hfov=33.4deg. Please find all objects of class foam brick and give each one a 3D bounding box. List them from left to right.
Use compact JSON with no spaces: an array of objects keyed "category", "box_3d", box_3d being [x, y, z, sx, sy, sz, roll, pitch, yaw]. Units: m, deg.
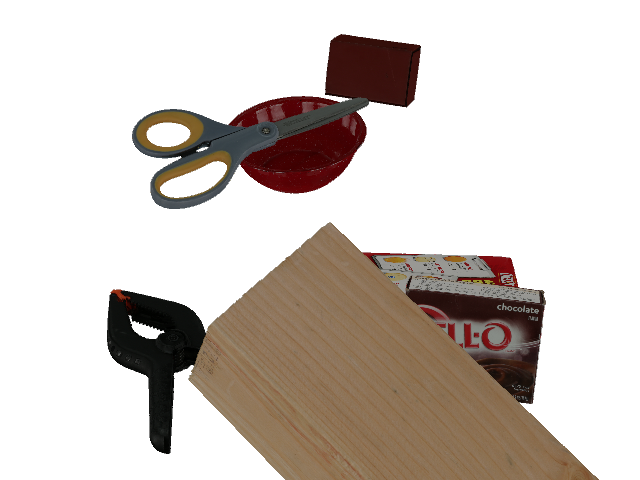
[{"category":"foam brick","box_3d":[0.048,-0.155,0.973,0.078,0.051,0.053,11,19,11]}]

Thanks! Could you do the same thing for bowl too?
[{"category":"bowl","box_3d":[-0.028,-0.101,1.217,0.162,0.055,0.162,-2,38,2]}]

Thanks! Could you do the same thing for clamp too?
[{"category":"clamp","box_3d":[-0.127,0.104,1.007,0.164,0.036,0.210,-18,40,-30]}]

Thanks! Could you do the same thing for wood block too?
[{"category":"wood block","box_3d":[0.039,0.104,0.551,0.090,0.206,0.090,-41,-10,-28]}]

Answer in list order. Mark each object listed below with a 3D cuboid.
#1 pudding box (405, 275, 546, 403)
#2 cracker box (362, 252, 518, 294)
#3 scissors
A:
[{"category":"pudding box","box_3d":[0.123,0.080,0.873,0.113,0.090,0.039,5,21,7]},{"category":"cracker box","box_3d":[0.089,0.068,1.078,0.214,0.072,0.164,2,16,6]},{"category":"scissors","box_3d":[-0.062,-0.093,0.848,0.201,0.096,0.016,-37,-19,-29]}]
